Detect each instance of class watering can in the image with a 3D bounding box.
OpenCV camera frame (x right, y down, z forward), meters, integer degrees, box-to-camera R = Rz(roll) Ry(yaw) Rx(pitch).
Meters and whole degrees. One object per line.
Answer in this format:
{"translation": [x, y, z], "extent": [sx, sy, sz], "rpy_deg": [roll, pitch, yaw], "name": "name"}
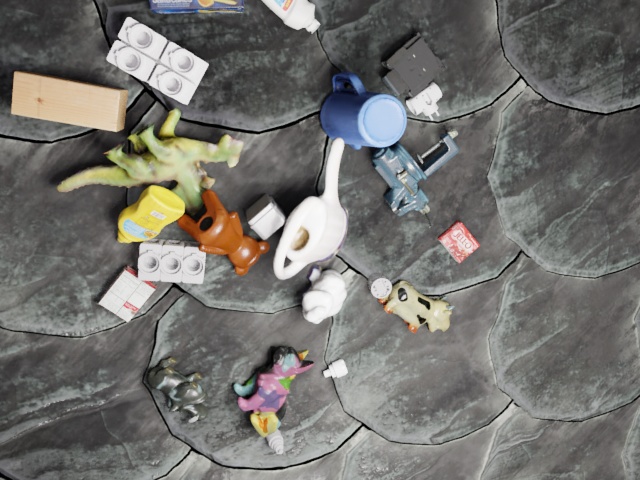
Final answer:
{"translation": [0.004, -0.060, 1.197], "extent": [0.105, 0.224, 0.346], "rpy_deg": [31, 98, 22], "name": "watering can"}

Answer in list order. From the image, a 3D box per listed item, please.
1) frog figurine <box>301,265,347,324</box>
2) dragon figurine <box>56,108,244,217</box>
{"translation": [0.013, 0.147, 1.274], "extent": [0.122, 0.161, 0.137], "rpy_deg": [35, 96, -17], "name": "frog figurine"}
{"translation": [-0.361, -0.144, 1.181], "extent": [0.409, 0.124, 0.239], "rpy_deg": [-31, 115, 7], "name": "dragon figurine"}
